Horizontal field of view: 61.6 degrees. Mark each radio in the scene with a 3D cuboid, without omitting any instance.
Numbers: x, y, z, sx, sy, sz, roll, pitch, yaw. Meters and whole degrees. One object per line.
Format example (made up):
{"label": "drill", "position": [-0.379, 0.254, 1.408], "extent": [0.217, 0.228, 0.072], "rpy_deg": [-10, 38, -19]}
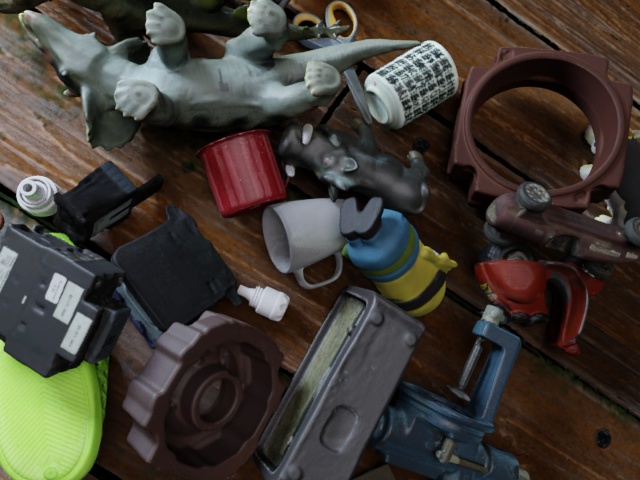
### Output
{"label": "radio", "position": [0.018, 0.166, 0.590], "extent": [0.073, 0.131, 0.229], "rpy_deg": [30, 80, -11]}

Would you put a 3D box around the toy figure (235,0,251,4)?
{"label": "toy figure", "position": [-0.118, -0.331, 0.654], "extent": [0.155, 0.057, 0.064], "rpy_deg": [17, 85, 17]}

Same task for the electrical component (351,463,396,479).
{"label": "electrical component", "position": [0.068, 0.312, 0.627], "extent": [0.102, 0.045, 0.078], "rpy_deg": [-24, 58, -15]}

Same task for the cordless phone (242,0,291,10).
{"label": "cordless phone", "position": [-0.073, -0.364, 0.694], "extent": [0.146, 0.089, 0.184], "rpy_deg": [37, 96, -3]}

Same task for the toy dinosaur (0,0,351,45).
{"label": "toy dinosaur", "position": [-0.206, -0.277, 0.587], "extent": [0.471, 0.199, 0.105], "rpy_deg": [8, 86, -19]}

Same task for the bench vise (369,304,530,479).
{"label": "bench vise", "position": [0.178, 0.198, 0.625], "extent": [0.224, 0.129, 0.240], "rpy_deg": [25, 85, -5]}

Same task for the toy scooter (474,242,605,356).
{"label": "toy scooter", "position": [0.282, 0.076, 0.684], "extent": [0.184, 0.075, 0.135], "rpy_deg": [7, 78, -13]}

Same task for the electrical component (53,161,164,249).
{"label": "electrical component", "position": [-0.237, -0.050, 0.608], "extent": [0.048, 0.075, 0.119], "rpy_deg": [45, 58, -1]}

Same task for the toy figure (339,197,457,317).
{"label": "toy figure", "position": [0.084, 0.023, 0.625], "extent": [0.089, 0.082, 0.180], "rpy_deg": [-53, 133, -3]}

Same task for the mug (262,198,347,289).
{"label": "mug", "position": [-0.001, -0.002, 0.643], "extent": [0.107, 0.081, 0.109], "rpy_deg": [-18, 81, -24]}

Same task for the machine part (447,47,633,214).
{"label": "machine part", "position": [0.272, -0.133, 0.679], "extent": [0.202, 0.087, 0.201], "rpy_deg": [11, 81, 9]}

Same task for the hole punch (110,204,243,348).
{"label": "hole punch", "position": [-0.172, 0.048, 0.611], "extent": [0.142, 0.092, 0.116], "rpy_deg": [52, 49, 3]}

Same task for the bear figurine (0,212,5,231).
{"label": "bear figurine", "position": [-0.441, 0.008, 0.540], "extent": [0.196, 0.132, 0.120], "rpy_deg": [4, 82, -3]}

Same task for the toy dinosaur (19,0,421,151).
{"label": "toy dinosaur", "position": [-0.108, -0.172, 0.600], "extent": [0.405, 0.192, 0.131], "rpy_deg": [-3, 91, -17]}

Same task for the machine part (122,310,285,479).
{"label": "machine part", "position": [-0.116, 0.162, 0.564], "extent": [0.179, 0.056, 0.179], "rpy_deg": [-17, 114, -44]}

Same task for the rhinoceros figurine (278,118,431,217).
{"label": "rhinoceros figurine", "position": [0.041, -0.084, 0.643], "extent": [0.190, 0.073, 0.112], "rpy_deg": [24, 45, -11]}

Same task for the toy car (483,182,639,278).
{"label": "toy car", "position": [0.291, -0.005, 0.626], "extent": [0.202, 0.089, 0.053], "rpy_deg": [18, 52, -8]}

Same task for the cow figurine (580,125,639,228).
{"label": "cow figurine", "position": [0.408, -0.096, 0.722], "extent": [0.068, 0.098, 0.167], "rpy_deg": [-6, 77, -7]}

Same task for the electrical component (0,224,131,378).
{"label": "electrical component", "position": [-0.257, 0.062, 0.522], "extent": [0.134, 0.058, 0.115], "rpy_deg": [30, 97, 8]}
